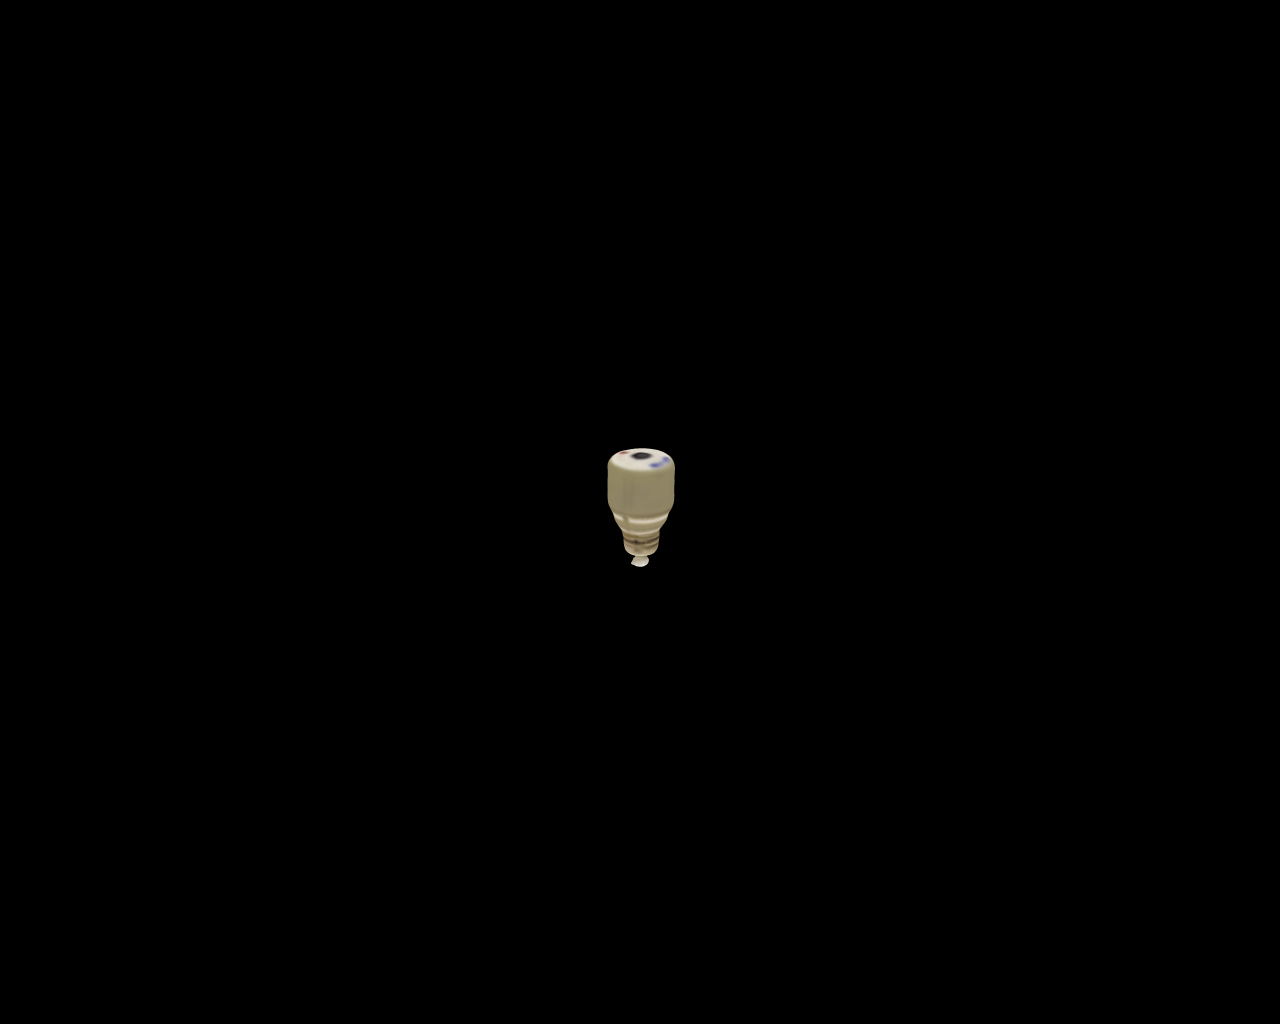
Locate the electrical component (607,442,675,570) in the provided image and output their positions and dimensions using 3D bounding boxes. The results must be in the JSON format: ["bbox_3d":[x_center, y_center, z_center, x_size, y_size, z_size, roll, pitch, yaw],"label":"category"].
[{"bbox_3d":[0.001,-0.003,0.650,0.040,0.078,0.040,0,24,0],"label":"electrical component"}]
